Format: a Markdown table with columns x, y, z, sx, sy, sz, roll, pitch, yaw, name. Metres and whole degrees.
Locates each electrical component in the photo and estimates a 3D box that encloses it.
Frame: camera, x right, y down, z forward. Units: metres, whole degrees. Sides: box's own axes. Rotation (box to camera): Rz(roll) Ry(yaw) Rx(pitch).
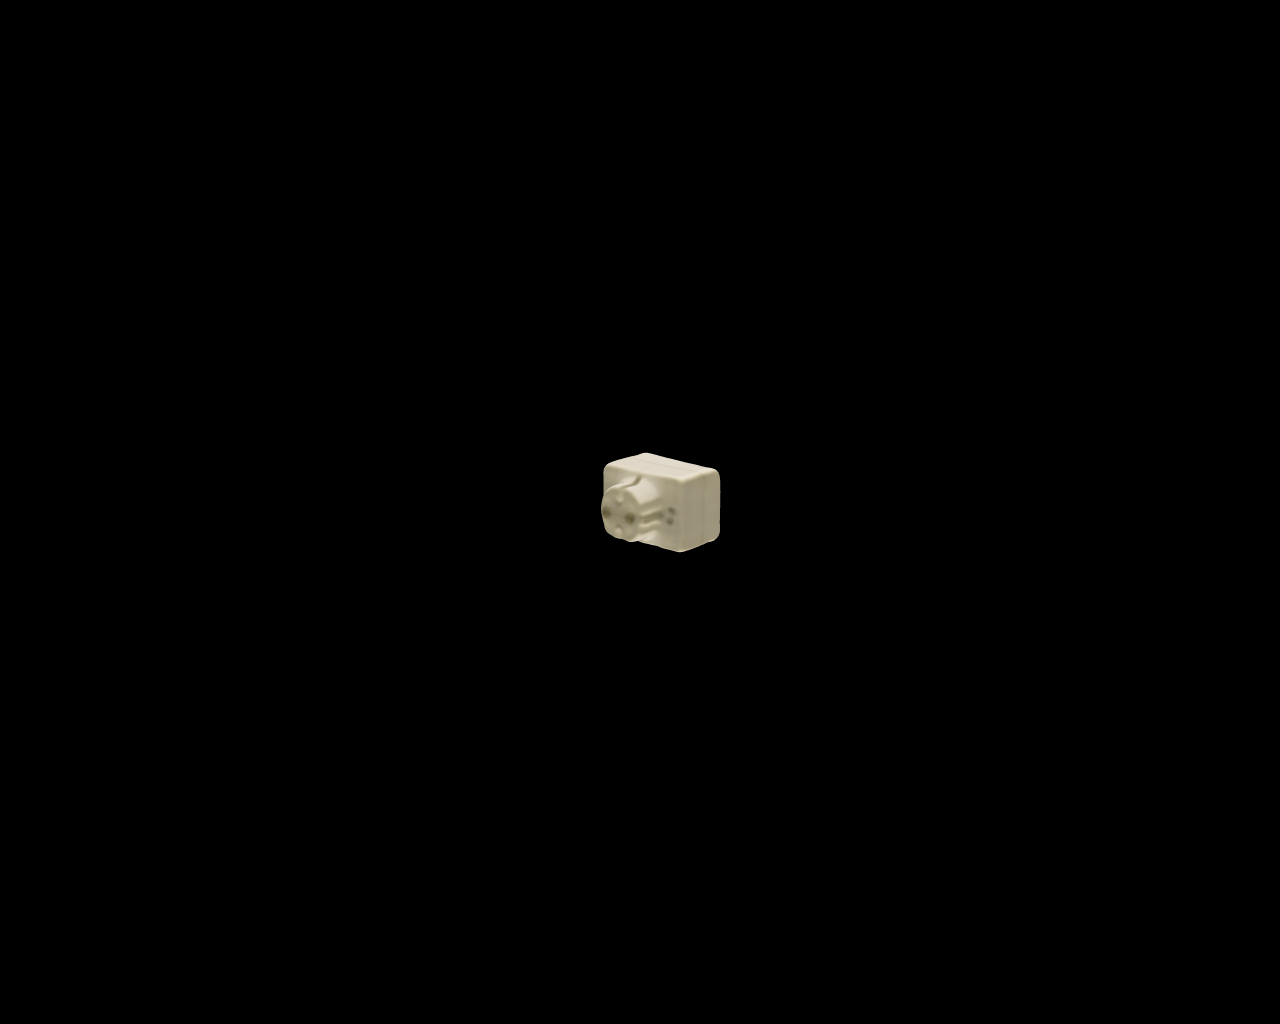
| x | y | z | sx | sy | sz | roll | pitch | yaw | name |
| --- | --- | --- | --- | --- | --- | --- | --- | --- | --- |
| 0.001 | -0.003 | 0.650 | 0.066 | 0.047 | 0.077 | 14 | 22 | 40 | electrical component |
